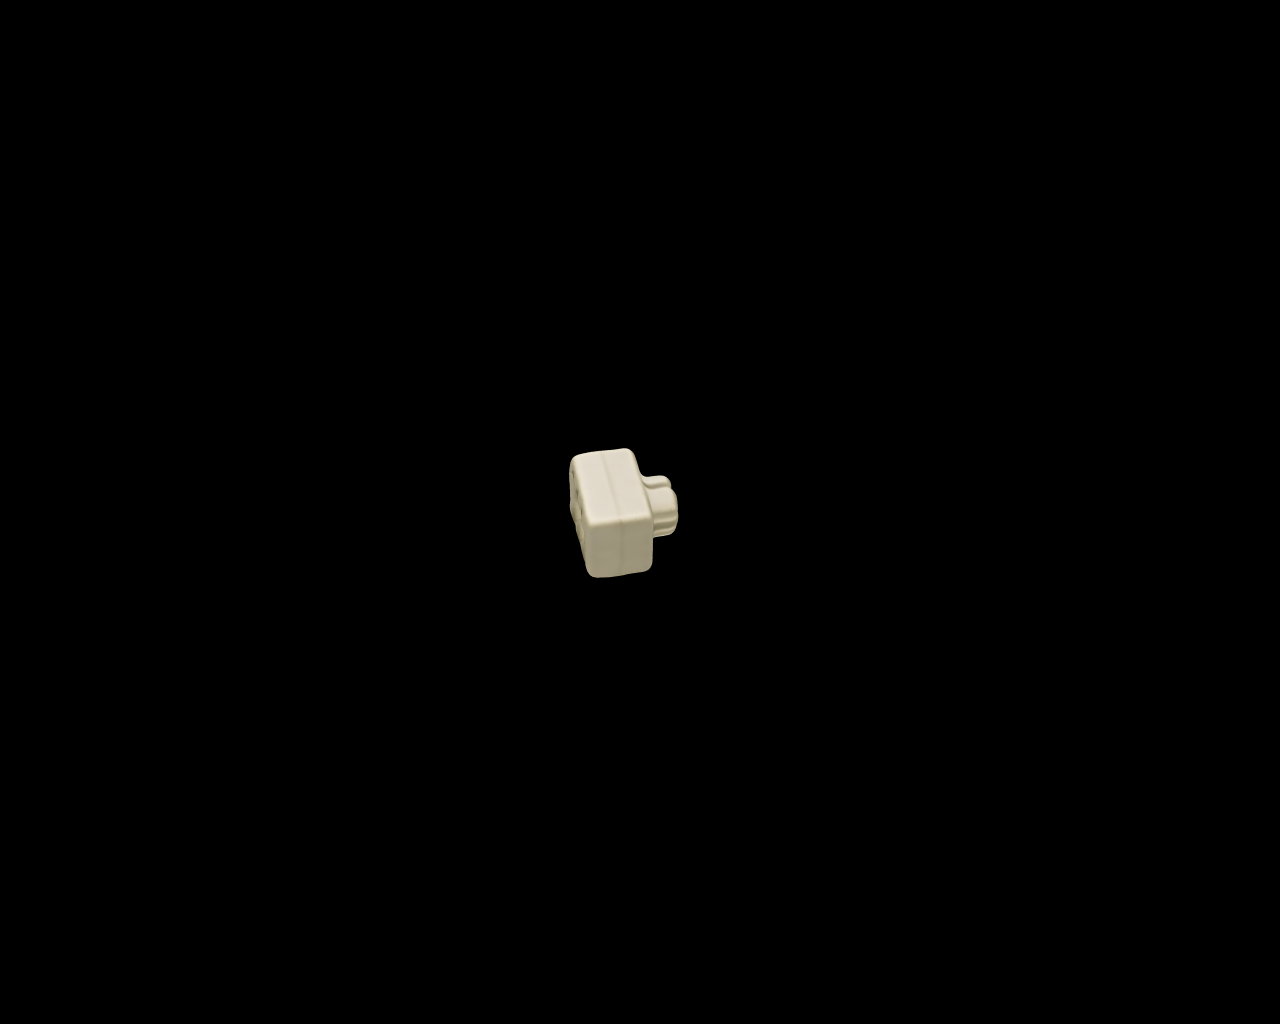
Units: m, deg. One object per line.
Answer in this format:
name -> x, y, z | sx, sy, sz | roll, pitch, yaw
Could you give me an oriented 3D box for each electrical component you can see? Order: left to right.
electrical component -> 0.001, -0.003, 0.650 | 0.077, 0.047, 0.066 | -8, 44, -8
